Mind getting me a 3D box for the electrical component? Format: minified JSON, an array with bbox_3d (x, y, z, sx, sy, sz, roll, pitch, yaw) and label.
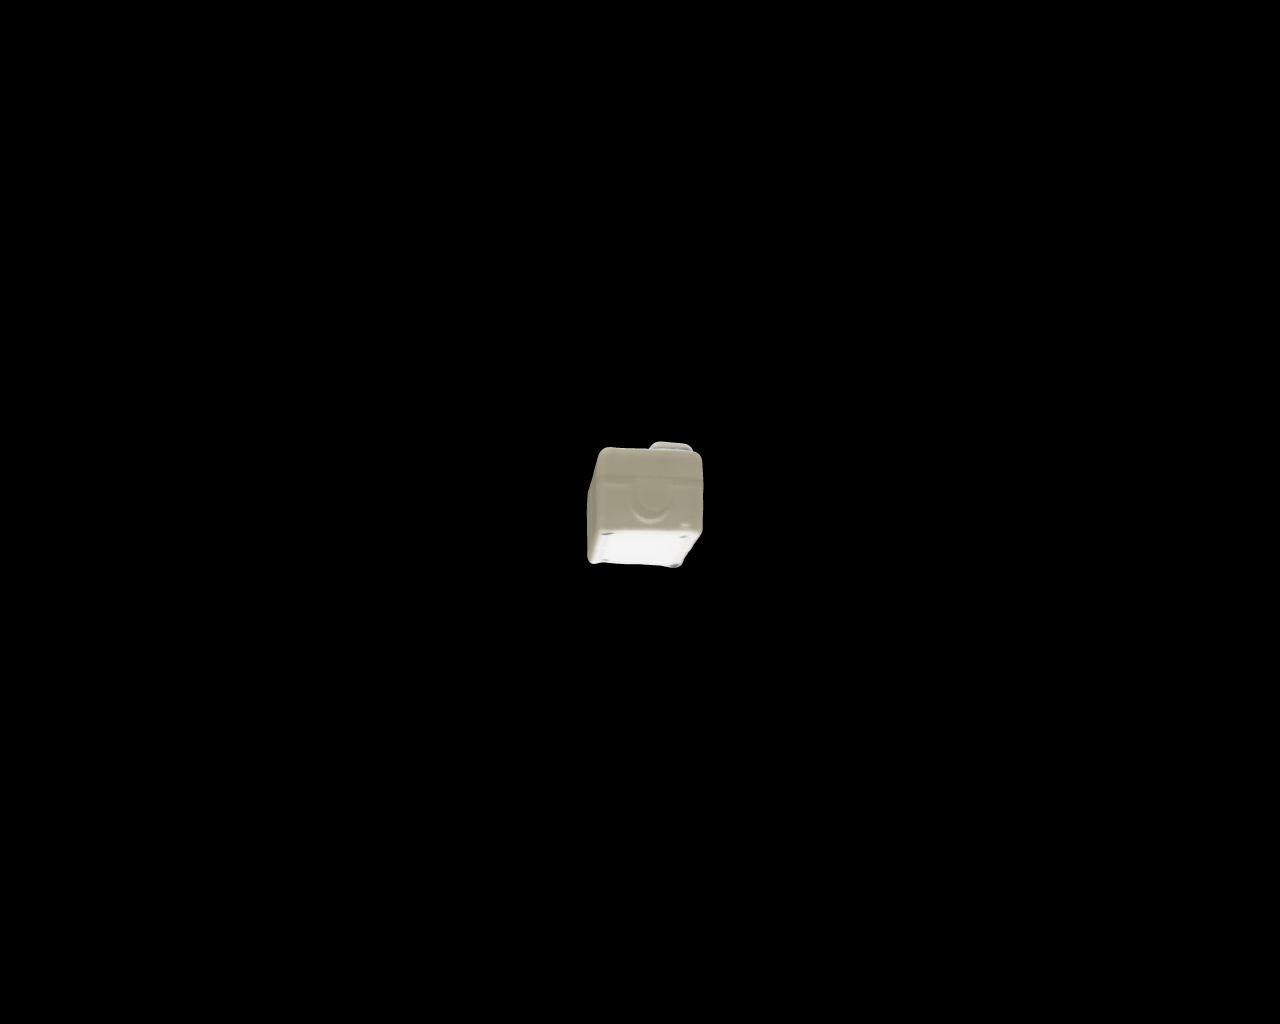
[{"bbox_3d":[0.001,-0.003,0.650,0.062,0.061,0.096,2,-18,-7],"label":"electrical component"}]
